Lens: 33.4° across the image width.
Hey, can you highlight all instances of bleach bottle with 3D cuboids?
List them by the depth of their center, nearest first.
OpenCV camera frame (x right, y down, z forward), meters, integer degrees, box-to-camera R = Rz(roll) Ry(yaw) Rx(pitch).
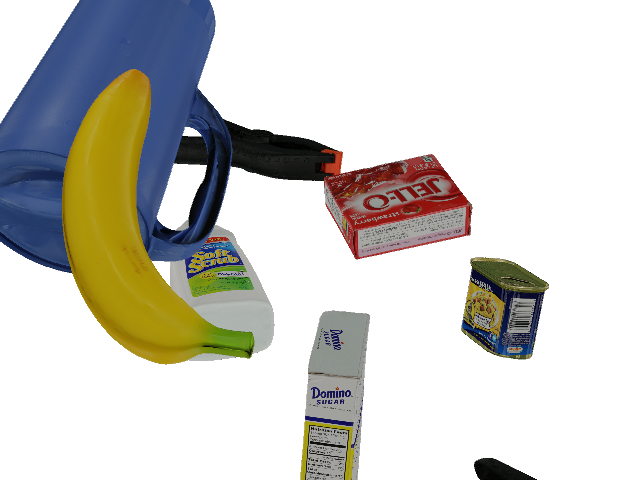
[{"bbox_3d":[-0.126,0.039,1.167,0.102,0.068,0.251,-5,26,-16],"label":"bleach bottle"}]

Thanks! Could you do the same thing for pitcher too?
[{"bbox_3d":[-0.150,-0.099,0.813,0.145,0.242,0.149,-6,-42,24],"label":"pitcher"}]

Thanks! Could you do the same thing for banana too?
[{"bbox_3d":[-0.096,-0.009,0.538,0.069,0.198,0.037,-13,-35,-18],"label":"banana"}]

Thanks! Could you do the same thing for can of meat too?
[{"bbox_3d":[0.199,0.074,1.168,0.057,0.084,0.102,2,16,-21],"label":"can of meat"}]

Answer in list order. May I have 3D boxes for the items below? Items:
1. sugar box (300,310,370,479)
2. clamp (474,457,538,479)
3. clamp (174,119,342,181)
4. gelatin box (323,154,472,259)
[{"bbox_3d":[0.009,0.153,0.848,0.048,0.176,0.093,4,27,6],"label":"sugar box"},{"bbox_3d":[0.206,0.240,0.844,0.210,0.036,0.164,0,33,25],"label":"clamp"},{"bbox_3d":[-0.067,-0.080,0.976,0.172,0.039,0.120,13,27,28],"label":"clamp"},{"bbox_3d":[0.055,-0.026,0.767,0.089,0.030,0.073,-13,36,-10],"label":"gelatin box"}]
